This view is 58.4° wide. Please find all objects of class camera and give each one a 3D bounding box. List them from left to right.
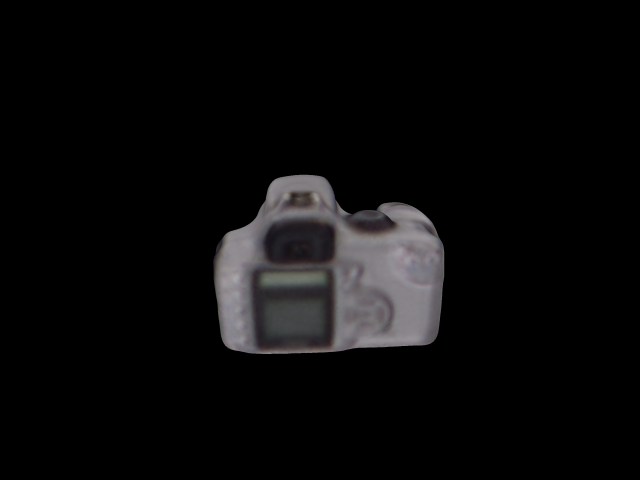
[{"bbox_3d":[0.004,0.001,0.400,0.143,0.101,0.136,-1,23,-3],"label":"camera"}]
